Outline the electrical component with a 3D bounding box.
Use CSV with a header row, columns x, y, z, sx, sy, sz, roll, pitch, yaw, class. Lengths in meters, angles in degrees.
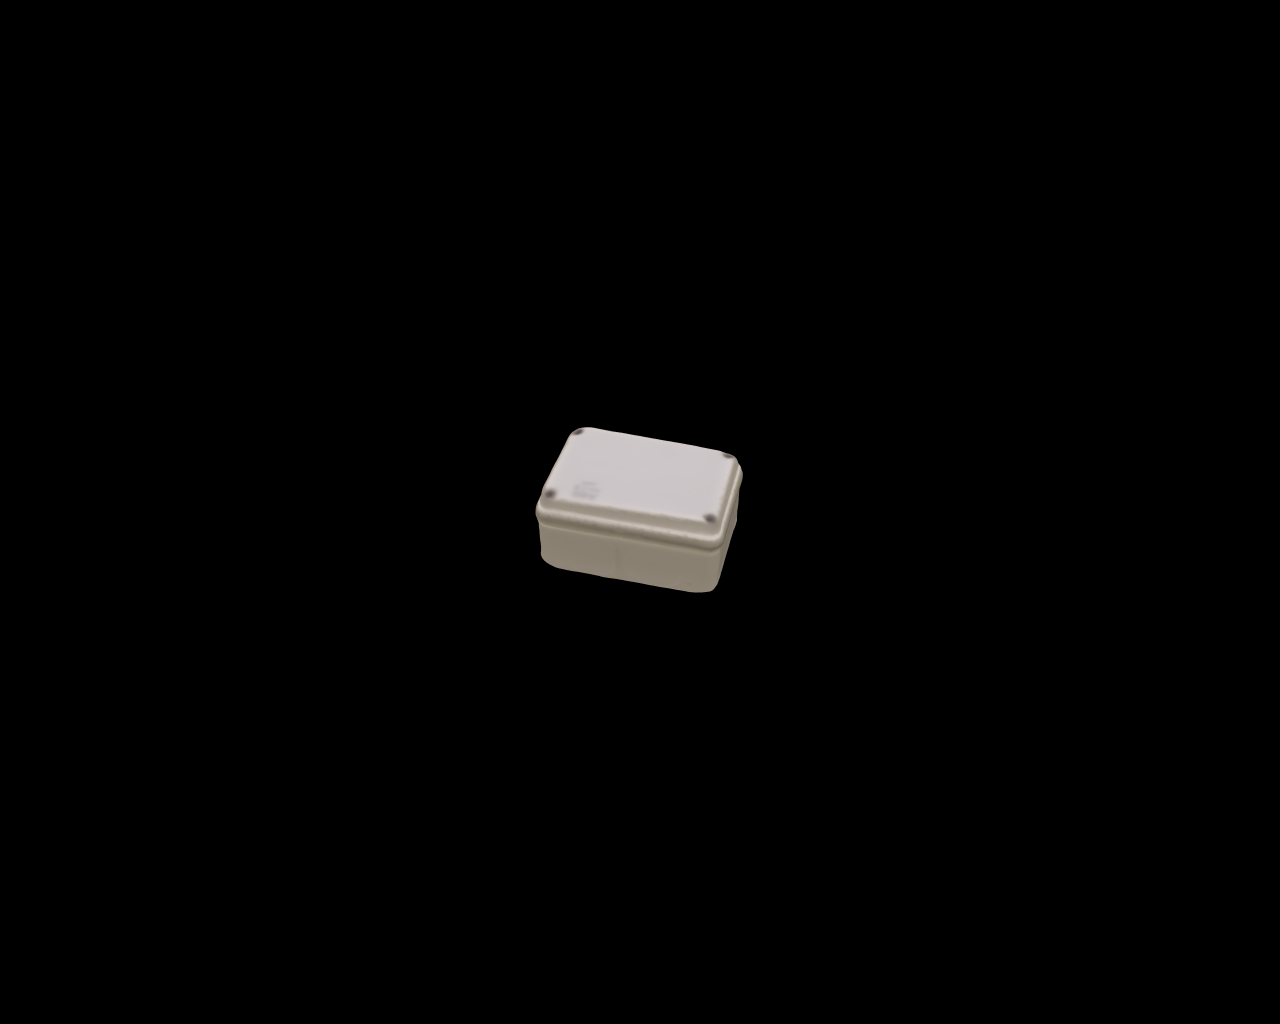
x,y,z,sx,sy,sz,roll,pitch,yaw,class
0.001,-0.003,0.650,0.113,0.057,0.078,10,43,11,electrical component
